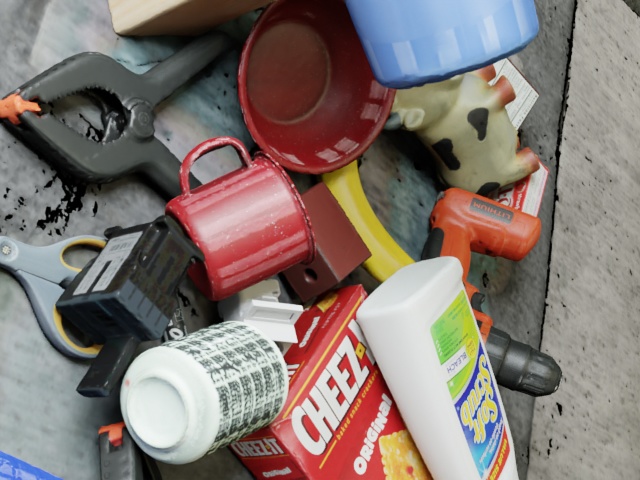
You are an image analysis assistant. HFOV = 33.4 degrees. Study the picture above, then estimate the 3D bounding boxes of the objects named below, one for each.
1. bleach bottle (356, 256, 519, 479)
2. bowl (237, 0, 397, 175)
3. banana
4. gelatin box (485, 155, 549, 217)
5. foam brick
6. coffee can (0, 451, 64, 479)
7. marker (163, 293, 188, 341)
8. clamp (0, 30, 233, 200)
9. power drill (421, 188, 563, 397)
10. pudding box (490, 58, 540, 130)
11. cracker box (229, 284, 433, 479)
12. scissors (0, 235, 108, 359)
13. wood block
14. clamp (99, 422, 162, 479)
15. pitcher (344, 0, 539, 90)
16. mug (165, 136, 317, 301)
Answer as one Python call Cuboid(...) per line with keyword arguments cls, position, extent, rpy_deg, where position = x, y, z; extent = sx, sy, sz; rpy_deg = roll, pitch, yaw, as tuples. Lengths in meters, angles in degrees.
Cuboid(cls="bleach bottle", position=(0.117, 0.147, 0.880), extent=(0.102, 0.068, 0.251), rpy_deg=(-38, 109, -48))
Cuboid(cls="bowl", position=(-0.012, -0.139, 0.897), extent=(0.161, 0.055, 0.162), rpy_deg=(-10, 109, -33))
Cuboid(cls="banana", position=(0.040, -0.029, 0.938), extent=(0.037, 0.069, 0.198), rpy_deg=(36, 35, -78))
Cuboid(cls="gelatin box", position=(0.190, -0.041, 1.098), extent=(0.030, 0.073, 0.089), rpy_deg=(42, 53, -32))
Cuboid(cls="foam brick", position=(-0.006, 0.001, 0.884), extent=(0.051, 0.053, 0.078), rpy_deg=(-36, 93, -44))
Cuboid(cls="coffee can", position=(-0.192, 0.177, 0.620), extent=(0.140, 0.103, 0.102), rpy_deg=(37, 56, -35))
Cuboid(cls="marker", position=(-0.105, 0.082, 0.797), extent=(0.020, 0.020, 0.121), rpy_deg=(-17, 93, -47))
Cuboid(cls="clamp", position=(-0.137, -0.096, 0.790), extent=(0.209, 0.036, 0.164), rpy_deg=(11, 77, -45))
Cuboid(cls="power drill", position=(0.147, 0.046, 0.983), extent=(0.184, 0.057, 0.187), rpy_deg=(22, 48, 6))
Cuboid(cls="pudding box", position=(0.167, -0.149, 1.105), extent=(0.113, 0.039, 0.090), rpy_deg=(40, 77, -36))
Cuboid(cls="cracker box", position=(0.035, 0.169, 0.885), extent=(0.213, 0.072, 0.164), rpy_deg=(55, 46, -22))
Cuboid(cls="scissors", position=(-0.205, 0.028, 0.707), extent=(0.201, 0.016, 0.096), rpy_deg=(11, 73, -45))
Cuboid(cls="wood block", position=(-0.062, -0.221, 0.776), extent=(0.090, 0.207, 0.090), rpy_deg=(-12, 90, -48))
Cuboid(cls="clamp", position=(-0.116, 0.208, 0.709), extent=(0.120, 0.039, 0.171), rpy_deg=(-159, -130, -88))
Cuboid(cls="pitcher", position=(0.052, -0.225, 0.661), extent=(0.149, 0.145, 0.243), rpy_deg=(-27, 105, -31))
Cuboid(cls="mug", position=(-0.064, -0.017, 0.776), extent=(0.081, 0.093, 0.117), rpy_deg=(-26, 113, -18))
